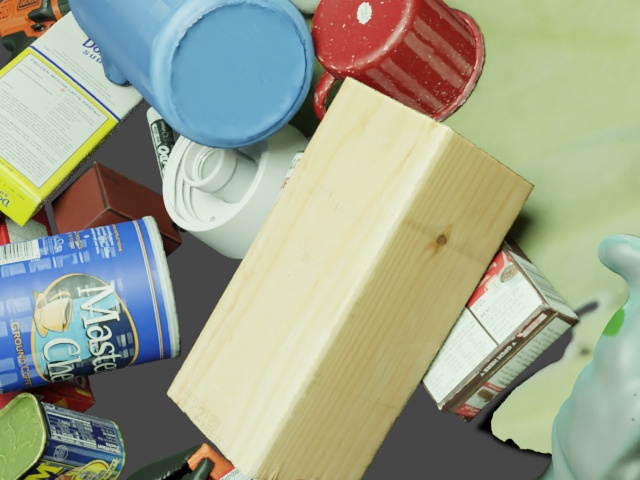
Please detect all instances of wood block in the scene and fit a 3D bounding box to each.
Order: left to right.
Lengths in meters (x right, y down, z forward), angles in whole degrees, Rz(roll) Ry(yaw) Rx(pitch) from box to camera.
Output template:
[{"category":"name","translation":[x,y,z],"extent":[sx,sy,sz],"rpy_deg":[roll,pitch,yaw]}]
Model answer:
[{"category":"wood block","translation":[0.016,0.029,0.597],"extent":[0.090,0.090,0.206],"rpy_deg":[35,97,45]}]

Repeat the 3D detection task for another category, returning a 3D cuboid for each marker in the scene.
[{"category":"marker","translation":[-0.117,-0.056,0.838],"extent":[0.020,0.020,0.121],"rpy_deg":[-34,53,23]}]

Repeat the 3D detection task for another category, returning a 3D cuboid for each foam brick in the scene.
[{"category":"foam brick","translation":[-0.154,-0.013,0.811],"extent":[0.051,0.078,0.053],"rpy_deg":[-41,49,19]}]

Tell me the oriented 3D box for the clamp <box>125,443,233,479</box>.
[{"category":"clamp","translation":[-0.146,0.208,0.718],"extent":[0.210,0.036,0.165],"rpy_deg":[-45,27,1]}]

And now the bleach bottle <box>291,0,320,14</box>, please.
[{"category":"bleach bottle","translation":[0.067,-0.270,0.758],"extent":[0.251,0.068,0.102],"rpy_deg":[-30,55,23]}]

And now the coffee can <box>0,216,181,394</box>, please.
[{"category":"coffee can","translation":[-0.176,0.046,0.741],"extent":[0.140,0.103,0.103],"rpy_deg":[-11,54,-13]}]

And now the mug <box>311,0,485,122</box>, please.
[{"category":"mug","translation":[0.040,-0.121,0.699],"extent":[0.117,0.081,0.093],"rpy_deg":[-47,50,12]}]

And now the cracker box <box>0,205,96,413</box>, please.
[{"category":"cracker box","translation":[-0.279,0.083,0.872],"extent":[0.164,0.072,0.214],"rpy_deg":[-39,52,19]}]

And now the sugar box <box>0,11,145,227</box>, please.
[{"category":"sugar box","translation":[-0.211,-0.098,0.829],"extent":[0.048,0.093,0.176],"rpy_deg":[-43,10,42]}]

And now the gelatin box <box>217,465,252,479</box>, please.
[{"category":"gelatin box","translation":[-0.018,0.167,0.656],"extent":[0.073,0.030,0.089],"rpy_deg":[-38,52,21]}]

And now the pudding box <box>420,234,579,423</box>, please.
[{"category":"pudding box","translation":[0.081,0.035,0.628],"extent":[0.090,0.039,0.114],"rpy_deg":[-47,47,16]}]

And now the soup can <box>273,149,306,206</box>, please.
[{"category":"soup can","translation":[-0.005,0.001,0.692],"extent":[0.069,0.068,0.102],"rpy_deg":[19,82,42]}]

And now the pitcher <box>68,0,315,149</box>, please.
[{"category":"pitcher","translation":[-0.089,-0.164,0.746],"extent":[0.145,0.149,0.243],"rpy_deg":[-25,33,-10]}]

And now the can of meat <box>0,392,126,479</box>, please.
[{"category":"can of meat","translation":[-0.202,0.163,0.767],"extent":[0.102,0.083,0.057],"rpy_deg":[-41,51,17]}]

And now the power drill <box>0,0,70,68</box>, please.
[{"category":"power drill","translation":[-0.243,-0.150,0.956],"extent":[0.185,0.057,0.187],"rpy_deg":[-3,66,41]}]
